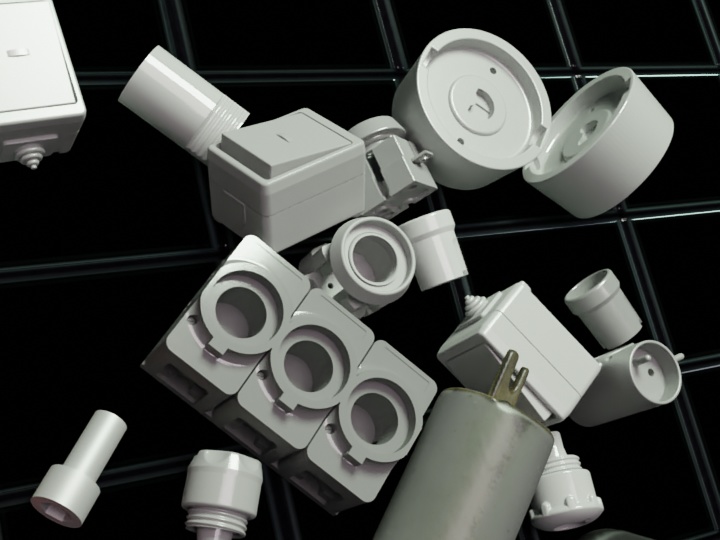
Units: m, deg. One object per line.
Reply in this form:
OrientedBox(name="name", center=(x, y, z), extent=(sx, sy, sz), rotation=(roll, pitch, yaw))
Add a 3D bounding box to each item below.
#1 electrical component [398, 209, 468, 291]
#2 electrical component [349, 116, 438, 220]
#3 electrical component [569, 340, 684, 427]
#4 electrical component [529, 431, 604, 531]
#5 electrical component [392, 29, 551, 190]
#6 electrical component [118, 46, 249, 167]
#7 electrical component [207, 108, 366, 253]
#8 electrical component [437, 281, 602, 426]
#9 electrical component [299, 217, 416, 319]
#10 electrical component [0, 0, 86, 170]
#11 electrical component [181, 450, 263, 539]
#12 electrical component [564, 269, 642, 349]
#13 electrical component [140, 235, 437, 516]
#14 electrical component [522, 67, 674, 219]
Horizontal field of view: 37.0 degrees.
OrientedBox(name="electrical component", center=(0.050, -0.013, 0.728), extent=(0.040, 0.040, 0.046), rotation=(-18, 86, -31))
OrientedBox(name="electrical component", center=(0.016, -0.069, 0.724), extent=(0.048, 0.066, 0.055), rotation=(9, 53, -61))
OrientedBox(name="electrical component", center=(0.191, 0.073, 0.744), extent=(0.079, 0.077, 0.044), rotation=(-18, 81, -32))
OrientedBox(name="electrical component", center=(0.131, 0.138, 0.709), extent=(0.048, 0.048, 0.062), rotation=(1, 63, -26))
OrientedBox(name="electrical component", center=(0.074, -0.109, 0.764), extent=(0.108, 0.060, 0.108), rotation=(10, 67, -23))
OrientedBox(name="electrical component", center=(-0.107, -0.099, 0.680), extent=(0.081, 0.043, 0.043), rotation=(36, 59, -10))
OrientedBox(name="electrical component", center=(-0.040, -0.062, 0.674), extent=(0.096, 0.061, 0.062), rotation=(-27, 45, -32))
OrientedBox(name="electrical component", center=(0.098, 0.058, 0.712), extent=(0.096, 0.062, 0.061), rotation=(46, 58, -4))
OrientedBox(name="electrical component", center=(0.000, 0.000, 0.687), extent=(0.078, 0.057, 0.058), rotation=(-25, 83, -32))
OrientedBox(name="electrical component", center=(-0.201, -0.106, 0.624), extent=(0.062, 0.061, 0.096), rotation=(-13, 77, -30))
OrientedBox(name="electrical component", center=(-0.079, 0.135, 0.604), extent=(0.043, 0.043, 0.062), rotation=(17, 65, -20))
OrientedBox(name="electrical component", center=(0.177, 0.029, 0.777), extent=(0.040, 0.040, 0.046), rotation=(-41, 98, -32))
OrientedBox(name="electrical component", center=(-0.039, 0.063, 0.641), extent=(0.150, 0.062, 0.089), rotation=(39, 59, -8))
OrientedBox(name="electrical component", center=(0.178, -0.087, 0.784), extent=(0.060, 0.108, 0.108), rotation=(39, 58, -16))
